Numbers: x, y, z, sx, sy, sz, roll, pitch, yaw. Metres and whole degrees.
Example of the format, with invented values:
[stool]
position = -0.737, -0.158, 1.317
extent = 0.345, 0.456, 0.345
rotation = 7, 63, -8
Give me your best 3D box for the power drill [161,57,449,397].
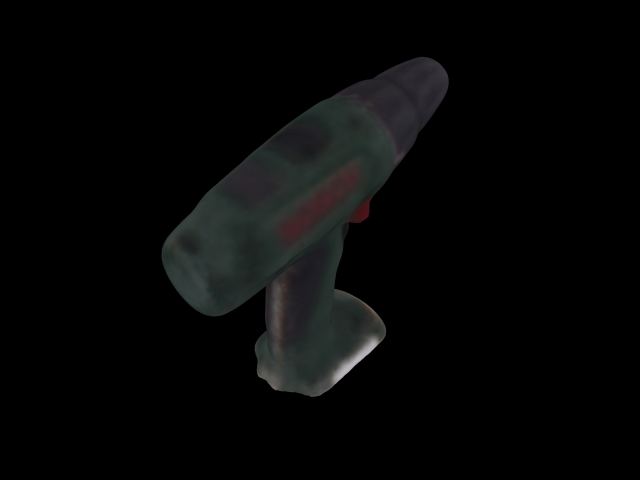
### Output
[power drill]
position = 0.004, 0.001, 0.400
extent = 0.075, 0.208, 0.230
rotation = 30, 49, 31
